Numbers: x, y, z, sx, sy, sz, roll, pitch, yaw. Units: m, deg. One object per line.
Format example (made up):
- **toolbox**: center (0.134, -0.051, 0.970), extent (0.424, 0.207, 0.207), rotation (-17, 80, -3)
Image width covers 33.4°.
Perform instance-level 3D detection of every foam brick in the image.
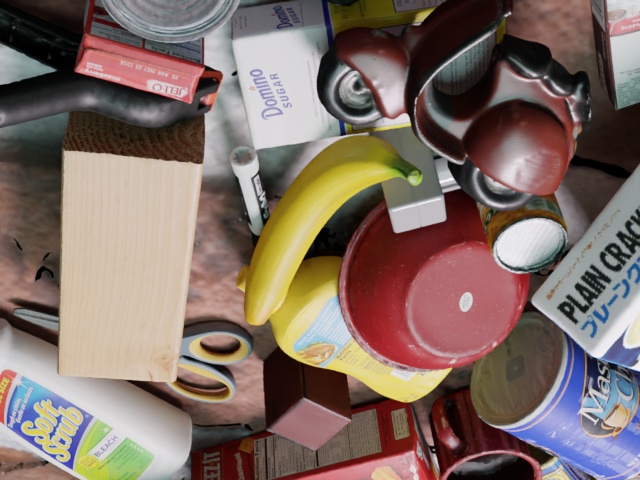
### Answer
- **foam brick**: center (-0.012, 0.126, 0.894), extent (0.051, 0.078, 0.053), rotation (28, 124, -27)

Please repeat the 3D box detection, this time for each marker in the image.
- **marker**: center (-0.047, -0.026, 0.778), extent (0.020, 0.020, 0.121), rotation (-8, 148, 1)

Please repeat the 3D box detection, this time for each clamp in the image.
- **clamp**: center (-0.143, -0.099, 0.668), extent (0.171, 0.120, 0.039), rotation (9, 136, -18)

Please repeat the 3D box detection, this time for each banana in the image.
- **banana**: center (-0.005, -0.016, 0.754), extent (0.037, 0.069, 0.198), rotation (18, 136, -30)

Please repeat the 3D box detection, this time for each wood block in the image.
- **wood block**: center (-0.137, -0.002, 0.764), extent (0.090, 0.090, 0.206), rotation (4, 130, -10)

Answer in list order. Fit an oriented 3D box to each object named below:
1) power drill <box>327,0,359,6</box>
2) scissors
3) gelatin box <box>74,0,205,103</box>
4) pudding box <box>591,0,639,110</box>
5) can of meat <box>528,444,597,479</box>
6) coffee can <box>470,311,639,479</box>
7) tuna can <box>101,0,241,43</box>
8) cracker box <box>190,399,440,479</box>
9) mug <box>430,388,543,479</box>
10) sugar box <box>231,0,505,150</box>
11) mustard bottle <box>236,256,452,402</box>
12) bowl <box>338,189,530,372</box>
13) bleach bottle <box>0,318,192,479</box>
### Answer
- **power drill**: center (-0.051, -0.218, 0.616), extent (0.187, 0.057, 0.184), rotation (-4, 130, -6)
- **scissors**: center (-0.140, 0.077, 0.879), extent (0.201, 0.016, 0.096), rotation (34, 118, -29)
- **gelatin box**: center (-0.110, -0.127, 0.662), extent (0.073, 0.089, 0.030), rotation (13, 128, -17)
- **pudding box**: center (0.232, -0.150, 0.714), extent (0.090, 0.039, 0.113), rotation (-15, 132, 6)
- **can of meat**: center (0.201, 0.228, 1.017), extent (0.102, 0.057, 0.084), rotation (-30, 125, 18)
- **coffee can**: center (0.213, 0.135, 0.910), extent (0.140, 0.103, 0.103), rotation (29, 121, -27)
- **tuna can**: center (-0.085, -0.156, 0.609), extent (0.086, 0.034, 0.086), rotation (-4, 139, -4)
- **cracker box**: center (0.006, 0.246, 1.000), extent (0.214, 0.072, 0.164), rotation (-16, 130, 9)
- **mug**: center (0.137, 0.181, 0.953), extent (0.093, 0.081, 0.117), rotation (-37, 125, 23)
- **sugar box**: center (0.034, -0.119, 0.714), extent (0.176, 0.048, 0.093), rotation (-6, 132, 3)
- **mustard bottle**: center (0.019, 0.063, 0.856), extent (0.191, 0.058, 0.096), rotation (24, 122, -24)
- **bowl**: center (0.098, 0.037, 0.806), extent (0.162, 0.055, 0.162), rotation (-5, 109, -16)
- **bleach bottle**: center (-0.233, 0.134, 0.888), extent (0.250, 0.068, 0.103), rotation (34, 119, -27)
